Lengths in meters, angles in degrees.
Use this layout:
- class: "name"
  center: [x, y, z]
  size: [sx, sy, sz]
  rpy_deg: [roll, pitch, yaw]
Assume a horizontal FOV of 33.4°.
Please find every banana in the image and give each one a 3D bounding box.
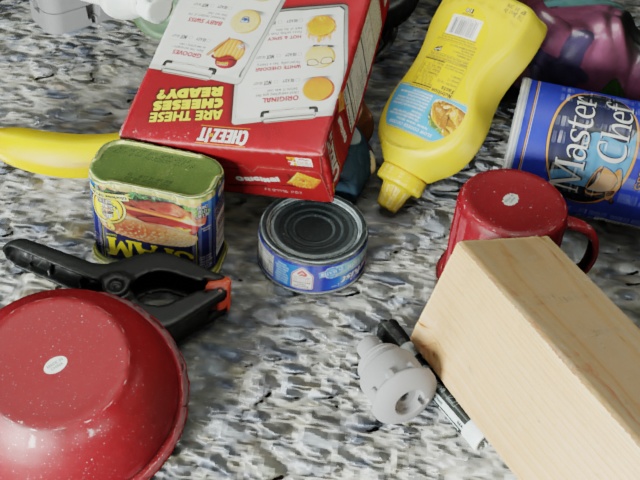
- class: "banana"
  center: [-0.181, -0.080, 0.894]
  size: [0.197, 0.037, 0.070]
  rpy_deg: [-10, 42, -15]

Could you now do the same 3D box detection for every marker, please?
- class: "marker"
  center: [0.077, 0.097, 0.737]
  size: [0.020, 0.020, 0.121]
  rpy_deg: [-21, 48, -25]

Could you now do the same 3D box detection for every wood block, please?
- class: "wood block"
  center: [0.160, 0.097, 0.679]
  size: [0.090, 0.091, 0.206]
  rpy_deg: [-3, 40, -34]

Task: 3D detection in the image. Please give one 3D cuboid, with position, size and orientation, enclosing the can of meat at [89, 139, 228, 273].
- class: "can of meat"
  center: [-0.121, -0.023, 0.802]
  size: [0.102, 0.084, 0.057]
  rpy_deg: [11, 43, 7]

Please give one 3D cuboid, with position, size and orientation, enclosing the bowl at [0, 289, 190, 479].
- class: "bowl"
  center: [-0.164, 0.088, 0.673]
  size: [0.162, 0.055, 0.162]
  rpy_deg: [2, 57, -4]

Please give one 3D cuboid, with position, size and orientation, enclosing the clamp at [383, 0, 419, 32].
- class: "clamp"
  center: [0.075, -0.241, 0.975]
  size: [0.165, 0.036, 0.209]
  rpy_deg: [22, 58, 31]

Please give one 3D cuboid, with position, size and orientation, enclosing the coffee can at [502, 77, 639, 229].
- class: "coffee can"
  center: [0.223, -0.068, 0.867]
  size: [0.140, 0.103, 0.102]
  rpy_deg: [13, 43, 9]

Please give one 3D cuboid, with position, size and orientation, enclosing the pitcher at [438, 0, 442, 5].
- class: "pitcher"
  center: [0.166, -0.306, 1.106]
  size: [0.149, 0.145, 0.242]
  rpy_deg: [-21, 40, 25]

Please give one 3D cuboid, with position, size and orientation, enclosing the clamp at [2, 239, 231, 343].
- class: "clamp"
  center: [-0.150, 0.051, 0.755]
  size: [0.171, 0.039, 0.120]
  rpy_deg: [2, 54, 1]

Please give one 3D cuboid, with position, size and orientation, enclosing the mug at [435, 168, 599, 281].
- class: "mug"
  center: [0.150, 0.002, 0.800]
  size: [0.117, 0.081, 0.093]
  rpy_deg: [8, 43, 4]

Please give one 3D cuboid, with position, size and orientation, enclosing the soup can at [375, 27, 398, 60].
- class: "soup can"
  center: [0.025, -0.227, 1.048]
  size: [0.068, 0.068, 0.102]
  rpy_deg: [-14, 45, -19]

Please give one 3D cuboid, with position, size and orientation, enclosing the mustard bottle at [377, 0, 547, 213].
- class: "mustard bottle"
  center: [0.101, -0.109, 0.873]
  size: [0.096, 0.058, 0.191]
  rpy_deg: [30, 90, 43]

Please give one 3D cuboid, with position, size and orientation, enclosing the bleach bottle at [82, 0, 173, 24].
- class: "bleach bottle"
  center: [-0.230, -0.267, 0.985]
  size: [0.102, 0.068, 0.251]
  rpy_deg: [-32, 56, -31]

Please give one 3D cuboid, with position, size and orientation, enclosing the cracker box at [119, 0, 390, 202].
- class: "cracker box"
  center: [-0.045, -0.139, 0.860]
  size: [0.164, 0.072, 0.213]
  rpy_deg: [6, 58, 16]

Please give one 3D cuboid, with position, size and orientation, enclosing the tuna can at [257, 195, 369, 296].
- class: "tuna can"
  center: [-0.005, 0.001, 0.823]
  size: [0.086, 0.034, 0.086]
  rpy_deg: [2, 43, -2]
